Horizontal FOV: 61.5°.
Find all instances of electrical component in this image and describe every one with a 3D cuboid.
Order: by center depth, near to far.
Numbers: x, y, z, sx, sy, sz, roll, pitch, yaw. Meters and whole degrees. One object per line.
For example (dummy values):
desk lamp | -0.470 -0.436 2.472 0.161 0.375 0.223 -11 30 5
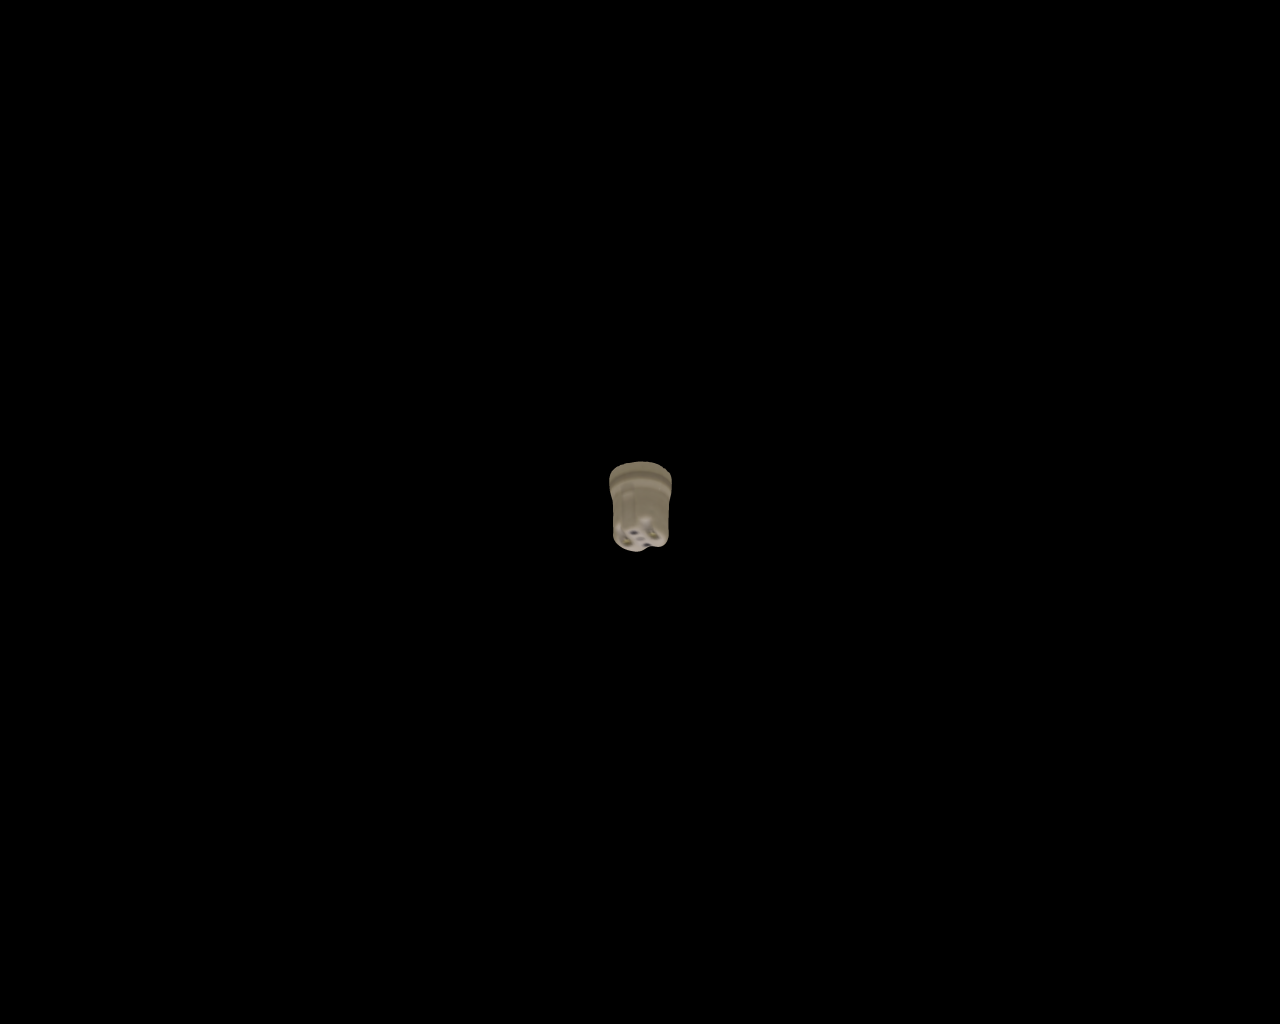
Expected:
electrical component | 0.001 -0.003 0.650 0.040 0.046 0.040 0 -29 0
